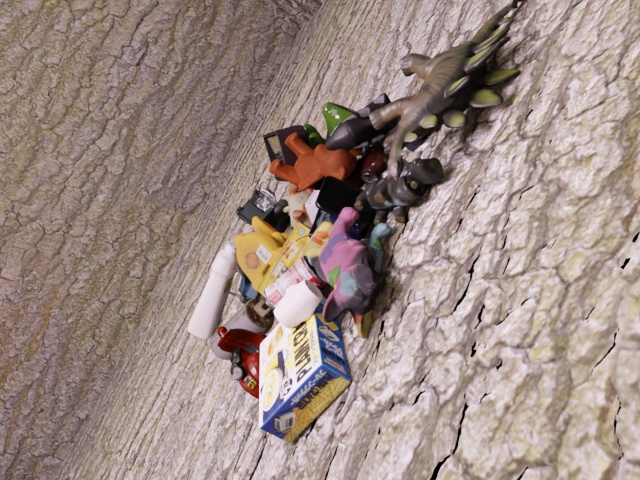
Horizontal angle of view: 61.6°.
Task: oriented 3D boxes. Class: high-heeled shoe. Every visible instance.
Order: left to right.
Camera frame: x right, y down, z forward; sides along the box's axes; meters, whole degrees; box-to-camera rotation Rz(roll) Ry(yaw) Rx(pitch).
[{"bbox_3d":[0.095,-0.242,1.154,0.145,0.086,0.249,-27,7,18],"label":"high-heeled shoe"}]

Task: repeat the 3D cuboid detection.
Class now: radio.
[{"bbox_3d":[-0.082,-0.218,1.378,0.073,0.131,0.230,-17,11,-10],"label":"radio"}]

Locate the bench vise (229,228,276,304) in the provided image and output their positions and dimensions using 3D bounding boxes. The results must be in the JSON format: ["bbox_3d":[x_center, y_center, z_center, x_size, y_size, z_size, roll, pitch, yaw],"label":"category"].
[{"bbox_3d":[-0.162,0.087,1.331,0.223,0.129,0.241,-56,15,15],"label":"bench vise"}]

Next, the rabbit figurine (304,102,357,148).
[{"bbox_3d":[0.038,-0.241,1.326,0.170,0.159,0.121,-68,26,19],"label":"rabbit figurine"}]

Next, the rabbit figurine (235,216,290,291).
[{"bbox_3d":[-0.110,0.027,1.228,0.173,0.163,0.121,-14,-46,-52],"label":"rabbit figurine"}]

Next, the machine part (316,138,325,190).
[{"bbox_3d":[-0.018,-0.193,1.488,0.179,0.056,0.179,-49,22,27],"label":"machine part"}]

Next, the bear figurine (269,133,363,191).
[{"bbox_3d":[-0.007,-0.174,1.176,0.120,0.132,0.196,-60,20,-16],"label":"bear figurine"}]

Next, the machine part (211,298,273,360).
[{"bbox_3d":[-0.184,0.211,1.257,0.243,0.079,0.079,-44,24,34],"label":"machine part"}]

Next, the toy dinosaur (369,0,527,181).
[{"bbox_3d":[0.231,-0.276,0.915,0.199,0.105,0.471,0,51,46],"label":"toy dinosaur"}]

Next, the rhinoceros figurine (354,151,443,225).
[{"bbox_3d":[0.141,-0.090,0.947,0.112,0.073,0.190,-56,15,-26],"label":"rhinoceros figurine"}]

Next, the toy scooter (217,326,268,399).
[{"bbox_3d":[-0.141,0.226,1.046,0.075,0.135,0.184,-52,22,15],"label":"toy scooter"}]

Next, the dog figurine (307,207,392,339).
[{"bbox_3d":[0.041,0.063,0.902,0.191,0.108,0.219,-37,31,44],"label":"dog figurine"}]

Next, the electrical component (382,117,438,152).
[{"bbox_3d":[0.179,-0.216,1.065,0.119,0.047,0.075,-41,26,40],"label":"electrical component"}]

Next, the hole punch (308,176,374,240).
[{"bbox_3d":[0.042,-0.048,1.050,0.142,0.116,0.092,-70,1,-52],"label":"hole punch"}]

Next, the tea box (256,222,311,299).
[{"bbox_3d":[-0.041,0.061,1.096,0.098,0.068,0.169,36,94,37],"label":"tea box"}]

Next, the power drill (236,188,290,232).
[{"bbox_3d":[-0.160,-0.034,1.444,0.232,0.086,0.207,-49,-24,-14],"label":"power drill"}]

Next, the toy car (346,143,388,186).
[{"bbox_3d":[0.075,-0.141,1.195,0.202,0.053,0.089,-28,46,49],"label":"toy car"}]

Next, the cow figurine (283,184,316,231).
[{"bbox_3d":[-0.041,-0.076,1.311,0.195,0.085,0.127,-105,13,-47],"label":"cow figurine"}]
